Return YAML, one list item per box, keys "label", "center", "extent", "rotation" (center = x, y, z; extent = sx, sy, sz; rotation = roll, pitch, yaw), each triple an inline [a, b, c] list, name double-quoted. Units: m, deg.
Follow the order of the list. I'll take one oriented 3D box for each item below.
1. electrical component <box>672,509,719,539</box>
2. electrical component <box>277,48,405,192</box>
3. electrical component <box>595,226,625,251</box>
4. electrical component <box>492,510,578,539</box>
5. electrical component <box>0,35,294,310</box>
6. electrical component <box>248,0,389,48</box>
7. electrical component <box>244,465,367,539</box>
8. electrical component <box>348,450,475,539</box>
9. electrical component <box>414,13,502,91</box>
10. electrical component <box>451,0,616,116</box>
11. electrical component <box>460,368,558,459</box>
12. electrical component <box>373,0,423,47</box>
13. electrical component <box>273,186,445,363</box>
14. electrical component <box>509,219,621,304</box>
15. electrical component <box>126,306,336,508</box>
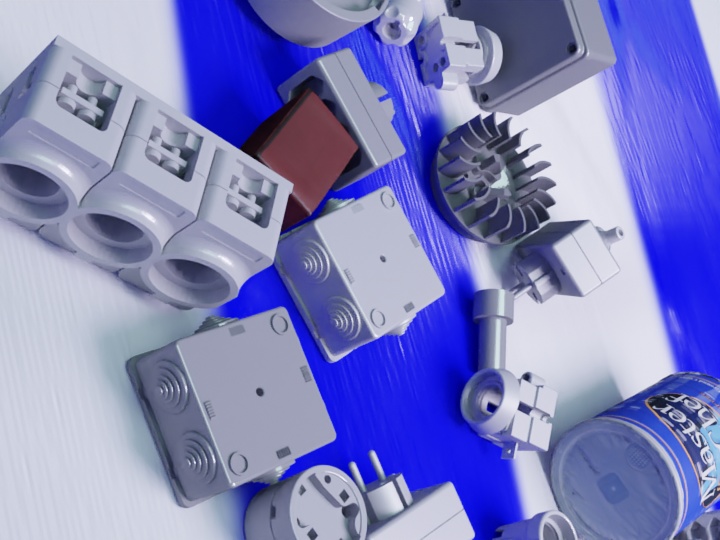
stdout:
- label: "electrical component"
  center: [0.296, 0.218, 0.870]
  extent: [0.077, 0.066, 0.047]
  rotation: [5, 68, -42]
- label: "electrical component"
  center: [-0.002, -0.110, 0.756]
  extent: [0.076, 0.047, 0.083]
  rotation: [-32, 94, -47]
- label: "electrical component"
  center: [0.190, -0.020, 0.886]
  extent: [0.035, 0.061, 0.035]
  rotation: [20, 58, -36]
- label: "electrical component"
  center: [0.118, 0.186, 0.729]
  extent: [0.040, 0.046, 0.040]
  rotation: [20, 58, -36]
- label: "electrical component"
  center: [-0.125, -0.041, 0.574]
  extent: [0.150, 0.089, 0.061]
  rotation: [31, 52, -30]
- label: "electrical component"
  center: [-0.038, -0.209, 0.759]
  extent: [0.108, 0.060, 0.108]
  rotation: [20, 58, -36]
- label: "electrical component"
  center: [-0.032, 0.142, 0.606]
  extent: [0.055, 0.047, 0.055]
  rotation: [20, 58, -36]
- label: "electrical component"
  center: [0.016, 0.147, 0.649]
  extent: [0.083, 0.047, 0.075]
  rotation: [-21, 86, -47]
- label: "electrical component"
  center: [0.080, -0.174, 0.865]
  extent: [0.055, 0.048, 0.066]
  rotation: [-2, 72, -32]
- label: "electrical component"
  center: [0.142, -0.199, 0.892]
  extent: [0.056, 0.109, 0.108]
  rotation: [0, 71, -47]
- label: "electrical component"
  center: [0.104, 0.098, 0.758]
  extent: [0.055, 0.048, 0.066]
  rotation: [29, 65, -34]
- label: "electrical component"
  center: [0.033, -0.204, 0.845]
  extent: [0.035, 0.035, 0.061]
  rotation: [43, 44, -21]
- label: "electrical component"
  center: [0.000, 0.000, 0.704]
  extent: [0.100, 0.048, 0.099]
  rotation: [-30, 92, -47]
- label: "electrical component"
  center: [0.144, 0.001, 0.831]
  extent: [0.076, 0.083, 0.047]
  rotation: [-34, 97, -8]
- label: "electrical component"
  center: [-0.069, 0.074, 0.603]
  extent: [0.100, 0.048, 0.099]
  rotation: [-17, 83, -46]
